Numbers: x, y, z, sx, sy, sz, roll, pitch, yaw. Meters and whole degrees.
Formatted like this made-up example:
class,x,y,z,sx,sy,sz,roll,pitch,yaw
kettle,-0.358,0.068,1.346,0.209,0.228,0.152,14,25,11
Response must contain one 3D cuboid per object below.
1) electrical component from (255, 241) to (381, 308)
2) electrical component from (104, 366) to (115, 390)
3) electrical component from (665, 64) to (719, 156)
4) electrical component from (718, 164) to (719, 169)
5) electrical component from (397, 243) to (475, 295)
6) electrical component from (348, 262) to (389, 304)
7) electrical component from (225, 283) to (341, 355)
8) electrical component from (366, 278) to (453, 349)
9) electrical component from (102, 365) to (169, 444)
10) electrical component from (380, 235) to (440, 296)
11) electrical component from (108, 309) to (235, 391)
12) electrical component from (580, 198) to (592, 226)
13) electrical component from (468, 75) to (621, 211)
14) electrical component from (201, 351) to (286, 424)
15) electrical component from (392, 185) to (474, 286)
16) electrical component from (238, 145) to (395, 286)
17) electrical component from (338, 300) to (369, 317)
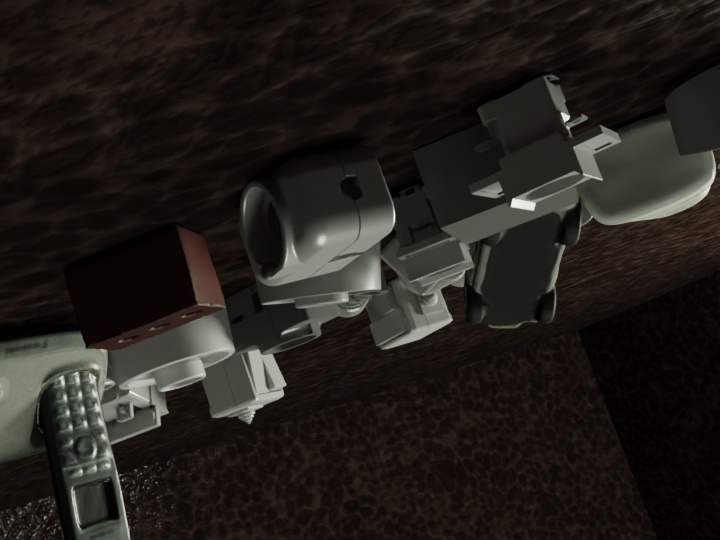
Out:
class,x,y,z,sx,sy,sz,roll,pitch,yaw
electrical component,-0.031,-0.006,0.796,0.099,0.064,0.099,-7,177,0
electrical component,-0.220,0.075,0.854,0.040,0.046,0.040,-19,171,-3
electrical component,0.257,-0.107,0.718,0.099,0.064,0.099,-19,170,-3
electrical component,0.301,-0.107,0.816,0.077,0.044,0.079,-10,141,-43
electrical component,0.086,-0.010,0.964,0.138,0.052,0.074,-12,168,-36
electrical component,0.000,0.000,0.864,0.040,0.046,0.040,-17,171,-3
electrical component,-0.067,0.037,0.915,0.089,0.055,0.050,-26,168,36
electrical component,0.050,0.042,1.158,0.061,0.061,0.096,-14,169,-27
electrical component,-0.253,0.127,1.026,0.121,0.078,0.063,-22,148,17
electrical component,0.059,-0.022,0.848,0.075,0.047,0.083,-47,176,2
electrical component,-0.155,0.065,0.886,0.108,0.060,0.108,-19,170,-3
electrical component,0.171,-0.056,0.912,0.040,0.040,0.078,-18,-175,-9
electrical component,0.100,-0.072,0.608,0.081,0.063,0.042,-24,170,24
electrical component,-0.117,0.104,1.068,0.061,0.096,0.062,-23,169,21
electrical component,0.048,-0.026,0.764,0.042,0.063,0.081,-22,171,10
electrical component,-0.031,-0.029,0.620,0.059,0.053,0.095,-14,169,-30
electrical component,-0.010,0.018,0.968,0.040,0.040,0.078,-18,170,-10
